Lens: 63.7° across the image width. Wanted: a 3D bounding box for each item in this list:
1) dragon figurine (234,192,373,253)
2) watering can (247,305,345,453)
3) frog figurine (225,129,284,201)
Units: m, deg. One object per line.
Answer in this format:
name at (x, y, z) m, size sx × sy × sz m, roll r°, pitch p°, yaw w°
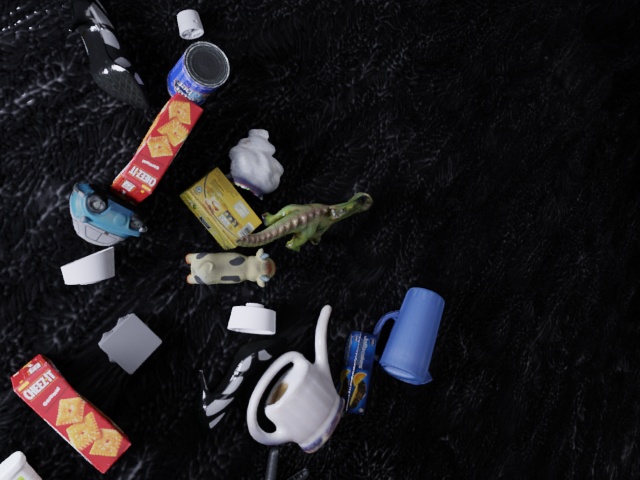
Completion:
dragon figurine at (0.004, -0.060, 1.197) m, size 0.414 × 0.240 × 0.122 m, roll -24°, pitch 90°, yaw -62°
watering can at (-0.022, 0.346, 1.231) m, size 0.222 × 0.103 × 0.353 m, roll 49°, pitch 62°, yaw -17°
frog figurine at (-0.149, -0.189, 1.228) m, size 0.137 × 0.122 × 0.160 m, roll 24°, pitch 83°, yaw -7°
